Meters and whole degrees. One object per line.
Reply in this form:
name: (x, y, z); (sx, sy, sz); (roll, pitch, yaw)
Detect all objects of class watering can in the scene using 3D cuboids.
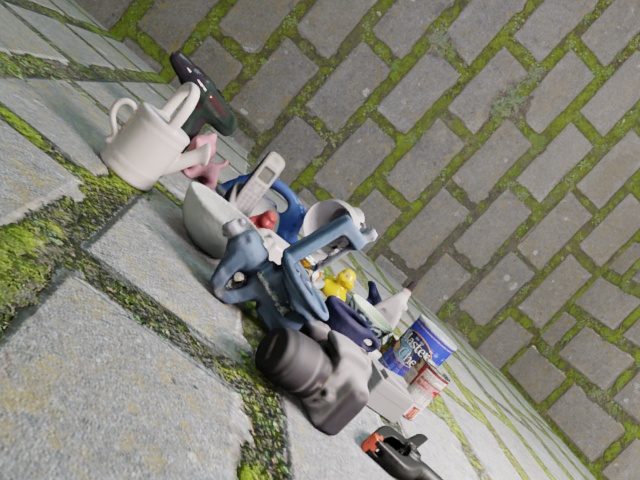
watering can: (-0.265, -0.183, 0.971); (0.100, 0.194, 0.173); (47, 8, 34)

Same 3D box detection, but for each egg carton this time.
egg carton: (-0.083, 0.042, 1.137); (0.151, 0.069, 0.107); (39, 7, -28)

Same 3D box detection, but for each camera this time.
camera: (-0.011, 0.149, 0.724); (0.137, 0.100, 0.142); (38, 8, -31)

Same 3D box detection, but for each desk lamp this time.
desk lamp: (0.012, 0.005, 1.303); (0.118, 0.213, 0.204); (43, 6, 10)

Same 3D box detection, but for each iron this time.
iron: (-0.134, -0.098, 1.426); (0.258, 0.141, 0.119); (44, 7, 15)

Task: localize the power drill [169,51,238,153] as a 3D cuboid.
power drill: (-0.314, -0.295, 1.346); (0.231, 0.208, 0.075); (37, 8, -41)

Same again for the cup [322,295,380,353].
cup: (0.030, 0.159, 0.926); (0.118, 0.095, 0.091); (41, 6, -10)

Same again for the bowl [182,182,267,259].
bowl: (-0.173, -0.018, 0.964); (0.167, 0.074, 0.167); (42, 6, -5)

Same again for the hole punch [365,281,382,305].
hole punch: (0.143, 0.173, 1.528); (0.101, 0.091, 0.108); (41, 6, -8)

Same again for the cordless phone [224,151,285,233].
cordless phone: (-0.122, -0.095, 1.283); (0.148, 0.185, 0.094); (37, 8, -39)

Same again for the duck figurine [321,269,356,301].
duck figurine: (0.052, 0.108, 1.431); (0.078, 0.086, 0.104); (39, 7, -25)

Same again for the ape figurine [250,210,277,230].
ape figurine: (-0.128, -0.026, 1.214); (0.078, 0.092, 0.076); (40, 7, -22)

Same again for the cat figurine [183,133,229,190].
cat figurine: (-0.271, -0.196, 1.357); (0.128, 0.117, 0.067); (35, 9, -47)

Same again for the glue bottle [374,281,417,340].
glue bottle: (0.178, 0.167, 1.408); (0.078, 0.173, 0.037); (43, 6, 10)

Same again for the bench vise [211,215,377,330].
bench vise: (-0.035, 0.032, 0.818); (0.208, 0.219, 0.121); (39, 7, -26)
